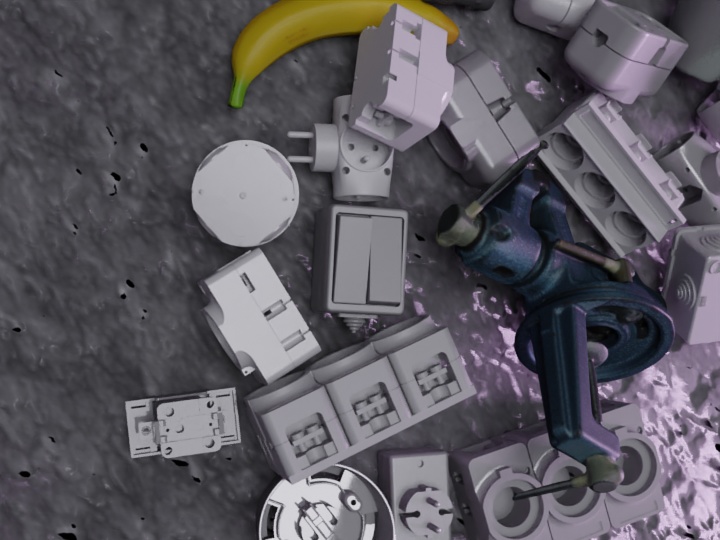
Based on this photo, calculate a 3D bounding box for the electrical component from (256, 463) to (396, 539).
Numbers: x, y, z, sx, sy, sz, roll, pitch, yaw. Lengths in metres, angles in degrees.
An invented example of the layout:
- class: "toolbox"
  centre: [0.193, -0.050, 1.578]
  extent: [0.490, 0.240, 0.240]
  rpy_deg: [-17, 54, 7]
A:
- class: "electrical component"
  centre: [-0.029, 0.192, 0.801]
  extent: [0.099, 0.064, 0.099]
  rpy_deg: [1, 88, -15]

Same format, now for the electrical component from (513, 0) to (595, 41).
- class: "electrical component"
  centre: [0.163, -0.243, 0.874]
  extent: [0.059, 0.054, 0.095]
  rpy_deg: [17, 84, -14]

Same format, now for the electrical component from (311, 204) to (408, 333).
- class: "electrical component"
  centre: [0.000, 0.000, 0.818]
  extent: [0.062, 0.061, 0.096]
  rpy_deg: [4, 87, -15]

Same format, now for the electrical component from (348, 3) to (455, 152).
- class: "electrical component"
  centre: [0.032, -0.140, 0.796]
  extent: [0.056, 0.050, 0.089]
  rpy_deg: [22, 60, -28]

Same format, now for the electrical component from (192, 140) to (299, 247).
- class: "electrical component"
  centre: [-0.085, -0.056, 0.796]
  extent: [0.080, 0.051, 0.080]
  rpy_deg: [0, 96, -3]

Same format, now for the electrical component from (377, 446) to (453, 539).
- class: "electrical component"
  centre: [0.047, 0.181, 0.816]
  extent: [0.047, 0.076, 0.083]
  rpy_deg: [-2, 88, -15]

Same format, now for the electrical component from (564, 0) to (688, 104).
- class: "electrical component"
  centre: [0.210, -0.172, 0.858]
  extent: [0.095, 0.053, 0.059]
  rpy_deg: [-3, 131, -49]

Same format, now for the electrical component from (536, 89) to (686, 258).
- class: "electrical component"
  centre: [0.203, -0.080, 0.873]
  extent: [0.121, 0.079, 0.063]
  rpy_deg: [49, 56, -8]

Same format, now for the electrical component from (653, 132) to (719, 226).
- class: "electrical component"
  centre: [0.293, -0.077, 0.890]
  extent: [0.043, 0.079, 0.077]
  rpy_deg: [-41, 99, -32]

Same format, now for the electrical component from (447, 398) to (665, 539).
- class: "electrical component"
  centre: [0.156, 0.168, 0.853]
  extent: [0.150, 0.062, 0.089]
  rpy_deg: [-16, 92, -15]

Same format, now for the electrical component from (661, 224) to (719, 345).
- class: "electrical component"
  centre: [0.302, 0.011, 0.885]
  extent: [0.100, 0.048, 0.099]
  rpy_deg: [-6, 120, -15]

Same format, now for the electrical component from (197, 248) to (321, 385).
- class: "electrical component"
  centre: [-0.079, 0.037, 0.801]
  extent: [0.056, 0.050, 0.089]
  rpy_deg: [-32, 96, -14]

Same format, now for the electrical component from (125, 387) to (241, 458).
- class: "electrical component"
  centre: [-0.127, 0.112, 0.779]
  extent: [0.081, 0.064, 0.042]
  rpy_deg: [-7, 90, -16]

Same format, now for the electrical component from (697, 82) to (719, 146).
- class: "electrical component"
  centre: [0.334, -0.142, 0.893]
  extent: [0.099, 0.099, 0.064]
  rpy_deg: [-42, 92, -12]

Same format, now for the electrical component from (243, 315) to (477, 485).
- class: "electrical component"
  centre: [-0.004, 0.092, 0.798]
  extent: [0.150, 0.089, 0.061]
  rpy_deg: [-24, 94, -15]

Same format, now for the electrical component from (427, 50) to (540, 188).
- class: "electrical component"
  centre: [0.090, -0.116, 0.850]
  extent: [0.059, 0.054, 0.095]
  rpy_deg: [-35, 97, -13]

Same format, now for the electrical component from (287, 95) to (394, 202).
- class: "electrical component"
  centre: [-0.017, -0.093, 0.826]
  extent: [0.079, 0.044, 0.077]
  rpy_deg: [1, 87, -12]
